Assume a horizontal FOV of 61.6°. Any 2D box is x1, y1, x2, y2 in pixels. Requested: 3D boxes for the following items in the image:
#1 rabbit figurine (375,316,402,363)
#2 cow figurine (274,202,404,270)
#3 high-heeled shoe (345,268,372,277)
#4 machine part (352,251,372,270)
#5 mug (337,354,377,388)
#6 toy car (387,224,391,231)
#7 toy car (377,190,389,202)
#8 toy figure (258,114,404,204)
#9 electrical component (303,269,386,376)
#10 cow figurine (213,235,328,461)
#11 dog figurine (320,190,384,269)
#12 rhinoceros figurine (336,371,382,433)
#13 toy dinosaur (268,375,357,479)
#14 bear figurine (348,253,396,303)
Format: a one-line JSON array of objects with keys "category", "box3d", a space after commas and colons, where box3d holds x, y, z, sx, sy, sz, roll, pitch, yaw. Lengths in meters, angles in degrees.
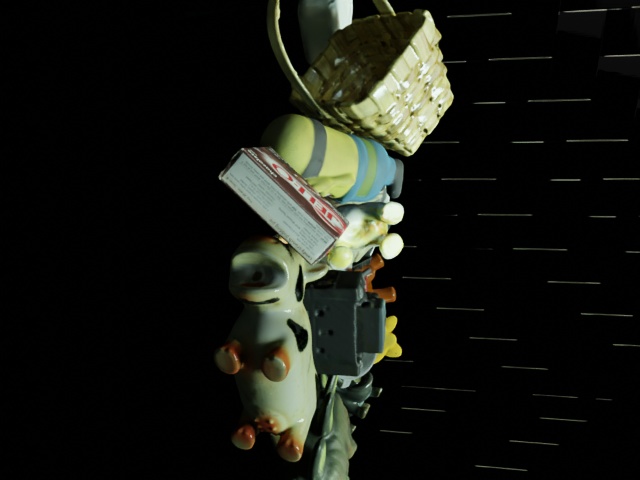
[{"category": "rabbit figurine", "box3d": [0.083, 0.195, 1.098, 0.173, 0.162, 0.122, 121, -39, -74]}, {"category": "cow figurine", "box3d": [0.009, -0.007, 0.641, 0.098, 0.167, 0.068, -151, -128, -68]}, {"category": "high-heeled shoe", "box3d": [-0.002, -0.003, 0.848, 0.145, 0.086, 0.248, -29, 99, -32]}, {"category": "machine part", "box3d": [0.053, -0.014, 0.939, 0.039, 0.084, 0.139, -41, -116, 60]}, {"category": "mug", "box3d": [0.031, 0.172, 0.857, 0.107, 0.081, 0.109, -145, -128, -58]}, {"category": "toy car", "box3d": [0.070, -0.031, 1.073, 0.103, 0.109, 0.161, -65, 152, -23]}, {"category": "toy car", "box3d": [0.051, -0.127, 0.858, 0.201, 0.056, 0.074, 55, -11, -30]}, {"category": "toy figure", "box3d": [0.013, -0.086, 0.597, 0.082, 0.180, 0.089, -12, -99, 54]}, {"category": "electrical component", "box3d": [0.009, 0.094, 0.625, 0.058, 0.134, 0.114, -62, 150, -67]}, {"category": "cow figurine", "box3d": [-0.039, 0.085, 0.492, 0.127, 0.086, 0.194, -60, 147, -59]}, {"category": "dog figurine", "box3d": [-0.002, -0.047, 0.716, 0.190, 0.121, 0.172, 33, 56, -60]}, {"category": "rhinoceros figurine", "box3d": [0.047, 0.263, 0.956, 0.073, 0.112, 0.190, -42, 154, -37]}, {"category": "toy dinosaur", "box3d": [-0.012, 0.271, 0.639, 0.472, 0.105, 0.198, -89, 169, -69]}, {"category": "bear figurine", "box3d": [0.085, 0.078, 1.110, 0.195, 0.132, 0.120, 76, -7, -71]}]
